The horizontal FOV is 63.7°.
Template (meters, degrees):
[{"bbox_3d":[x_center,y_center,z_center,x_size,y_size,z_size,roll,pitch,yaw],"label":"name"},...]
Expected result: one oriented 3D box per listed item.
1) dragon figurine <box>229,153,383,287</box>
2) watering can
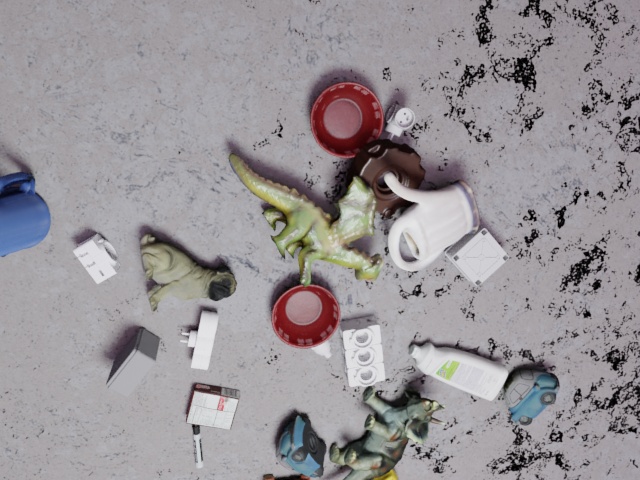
[{"bbox_3d":[0.003,-0.056,1.105,0.242,0.124,0.405,-28,109,9],"label":"dragon figurine"},{"bbox_3d":[0.243,-0.059,1.125,0.225,0.106,0.340,-30,140,-10],"label":"watering can"}]
